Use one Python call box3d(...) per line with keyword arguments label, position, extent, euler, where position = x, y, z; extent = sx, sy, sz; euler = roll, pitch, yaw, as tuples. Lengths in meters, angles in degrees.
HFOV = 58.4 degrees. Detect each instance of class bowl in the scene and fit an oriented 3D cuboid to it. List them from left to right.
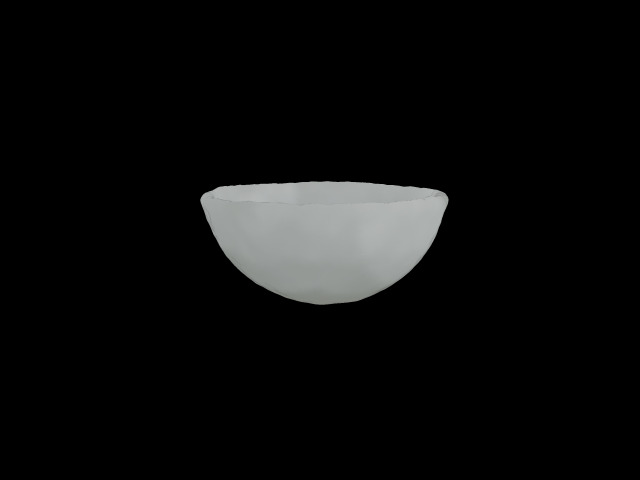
box3d(label="bowl", position=(0.004, 0.001, 0.400), extent=(0.167, 0.075, 0.167), euler=(0, 10, 0))
